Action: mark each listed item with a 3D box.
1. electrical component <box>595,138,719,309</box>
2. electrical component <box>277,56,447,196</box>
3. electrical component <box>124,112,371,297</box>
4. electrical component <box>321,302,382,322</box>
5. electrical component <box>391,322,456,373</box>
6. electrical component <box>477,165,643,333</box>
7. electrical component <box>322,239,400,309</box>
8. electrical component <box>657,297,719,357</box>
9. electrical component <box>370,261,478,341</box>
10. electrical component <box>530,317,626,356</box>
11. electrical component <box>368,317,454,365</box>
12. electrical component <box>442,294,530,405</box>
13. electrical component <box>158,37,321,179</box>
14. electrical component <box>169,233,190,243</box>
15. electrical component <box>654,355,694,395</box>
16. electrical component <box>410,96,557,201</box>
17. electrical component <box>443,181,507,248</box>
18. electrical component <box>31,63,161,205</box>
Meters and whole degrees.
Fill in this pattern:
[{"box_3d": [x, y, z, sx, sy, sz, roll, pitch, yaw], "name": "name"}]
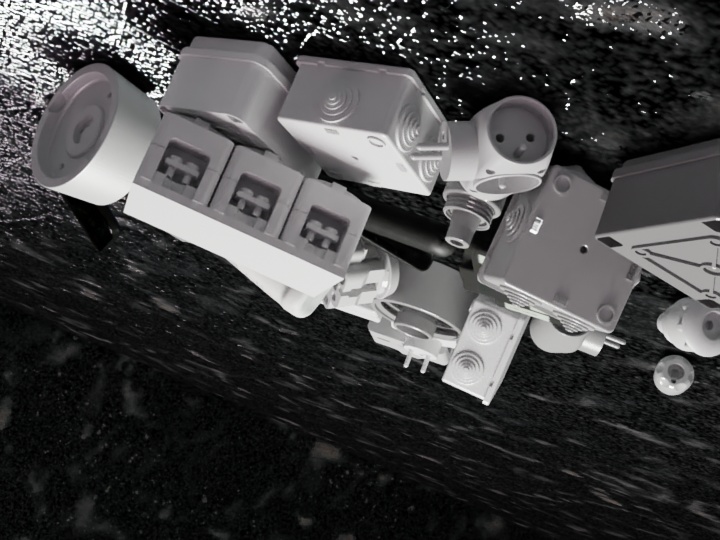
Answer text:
[{"box_3d": [0.217, -0.024, 0.636, 0.109, 0.056, 0.109, 28, 164, -22], "name": "electrical component"}, {"box_3d": [0.005, -0.093, 0.708, 0.100, 0.048, 0.100, 13, 163, 30], "name": "electrical component"}, {"box_3d": [-0.078, -0.045, 0.738, 0.150, 0.061, 0.089, 25, 165, -11], "name": "electrical component"}, {"box_3d": [-0.014, 0.010, 1.103, 0.083, 0.047, 0.075, 18, 165, 14], "name": "electrical component"}, {"box_3d": [0.070, 0.068, 1.123, 0.077, 0.079, 0.044, 17, 165, 16], "name": "electrical component"}, {"box_3d": [0.138, -0.014, 0.705, 0.100, 0.099, 0.048, 25, 178, -11], "name": "electrical component"}, {"box_3d": [0.000, 0.000, 0.996, 0.057, 0.058, 0.078, -6, 139, -25], "name": "electrical component"}, {"box_3d": [0.257, 0.042, 0.839, 0.048, 0.048, 0.062, 27, 171, -17], "name": "electrical component"}, {"box_3d": [0.062, 0.034, 1.052, 0.108, 0.060, 0.108, 20, 165, 6], "name": "electrical component"}, {"box_3d": [0.197, 0.052, 0.958, 0.079, 0.043, 0.077, 21, 165, 3], "name": "electrical component"}, {"box_3d": [0.061, 0.065, 1.181, 0.089, 0.050, 0.055, 18, 165, 15], "name": "electrical component"}, {"box_3d": [0.117, 0.064, 0.977, 0.048, 0.099, 0.100, 24, -166, 11], "name": "electrical component"}, {"box_3d": [-0.075, -0.108, 0.752, 0.078, 0.057, 0.113, 12, 162, 32], "name": "electrical component"}, {"box_3d": [-0.190, -0.059, 1.114, 0.045, 0.045, 0.055, 6, 159, 47], "name": "electrical component"}, {"box_3d": [0.294, 0.101, 1.013, 0.035, 0.035, 0.061, 18, 168, 14], "name": "electrical component"}, {"box_3d": [0.072, -0.073, 0.663, 0.079, 0.044, 0.077, -2, 168, -9], "name": "electrical component"}, {"box_3d": [0.077, -0.046, 0.744, 0.043, 0.062, 0.043, 20, 165, 6], "name": "electrical component"}, {"box_3d": [-0.207, -0.104, 0.866, 0.108, 0.108, 0.060, 7, 165, 44], "name": "electrical component"}]
